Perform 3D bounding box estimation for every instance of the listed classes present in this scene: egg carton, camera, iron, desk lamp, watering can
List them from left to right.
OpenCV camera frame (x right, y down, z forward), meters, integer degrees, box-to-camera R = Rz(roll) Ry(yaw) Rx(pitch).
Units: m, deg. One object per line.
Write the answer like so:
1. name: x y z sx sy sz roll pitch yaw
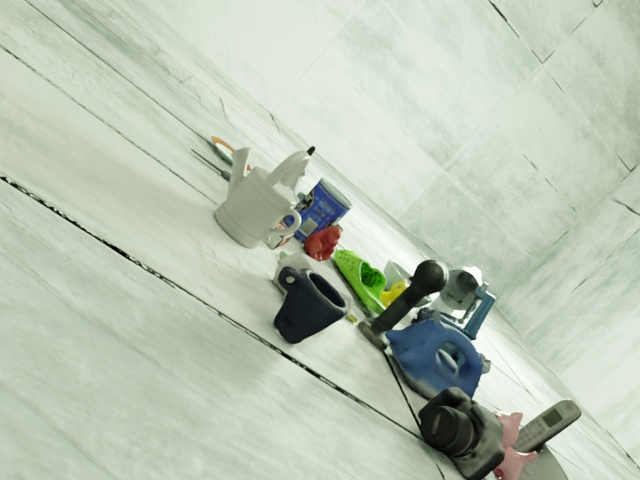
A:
1. watering can: -0.097 -0.092 1.024 0.173 0.194 0.101 41 12 -11
2. egg carton: -0.010 0.084 0.994 0.151 0.069 0.107 31 17 -46
3. iron: 0.254 0.242 1.133 0.259 0.141 0.118 37 13 -27
4. desk lamp: 0.382 0.164 1.662 0.118 0.213 0.204 45 12 11
5. camera: 0.223 0.298 0.931 0.137 0.100 0.142 34 15 -38

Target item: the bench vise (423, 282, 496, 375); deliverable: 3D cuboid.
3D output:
1. bench vise: 0.356 0.219 1.361 0.207 0.219 0.122 50 13 31

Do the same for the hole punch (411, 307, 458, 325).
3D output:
1. hole punch: 0.306 0.216 1.526 0.101 0.091 0.109 44 12 6

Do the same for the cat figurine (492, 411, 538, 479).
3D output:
1. cat figurine: 0.327 0.360 1.016 0.128 0.117 0.067 43 11 -2

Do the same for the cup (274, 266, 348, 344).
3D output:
1. cup: -0.031 0.096 0.821 0.118 0.095 0.091 37 13 -28

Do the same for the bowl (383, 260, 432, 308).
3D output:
1. bowl: 0.230 0.136 1.597 0.168 0.074 0.167 41 12 -10

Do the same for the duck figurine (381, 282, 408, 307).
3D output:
1. duck figurine: 0.187 0.139 1.415 0.077 0.086 0.105 43 11 2

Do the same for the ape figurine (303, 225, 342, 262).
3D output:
1. ape figurine: 0.012 0.005 1.297 0.078 0.092 0.076 34 15 -38

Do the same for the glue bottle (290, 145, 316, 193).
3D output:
1. glue bottle: -0.069 -0.171 1.453 0.078 0.173 0.037 44 11 5

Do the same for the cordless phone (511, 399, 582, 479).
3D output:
1. cordless phone: 0.428 0.391 1.075 0.094 0.185 0.147 37 13 -26

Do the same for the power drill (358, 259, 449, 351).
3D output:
1. power drill: 0.175 0.120 1.140 0.075 0.208 0.230 45 12 9
